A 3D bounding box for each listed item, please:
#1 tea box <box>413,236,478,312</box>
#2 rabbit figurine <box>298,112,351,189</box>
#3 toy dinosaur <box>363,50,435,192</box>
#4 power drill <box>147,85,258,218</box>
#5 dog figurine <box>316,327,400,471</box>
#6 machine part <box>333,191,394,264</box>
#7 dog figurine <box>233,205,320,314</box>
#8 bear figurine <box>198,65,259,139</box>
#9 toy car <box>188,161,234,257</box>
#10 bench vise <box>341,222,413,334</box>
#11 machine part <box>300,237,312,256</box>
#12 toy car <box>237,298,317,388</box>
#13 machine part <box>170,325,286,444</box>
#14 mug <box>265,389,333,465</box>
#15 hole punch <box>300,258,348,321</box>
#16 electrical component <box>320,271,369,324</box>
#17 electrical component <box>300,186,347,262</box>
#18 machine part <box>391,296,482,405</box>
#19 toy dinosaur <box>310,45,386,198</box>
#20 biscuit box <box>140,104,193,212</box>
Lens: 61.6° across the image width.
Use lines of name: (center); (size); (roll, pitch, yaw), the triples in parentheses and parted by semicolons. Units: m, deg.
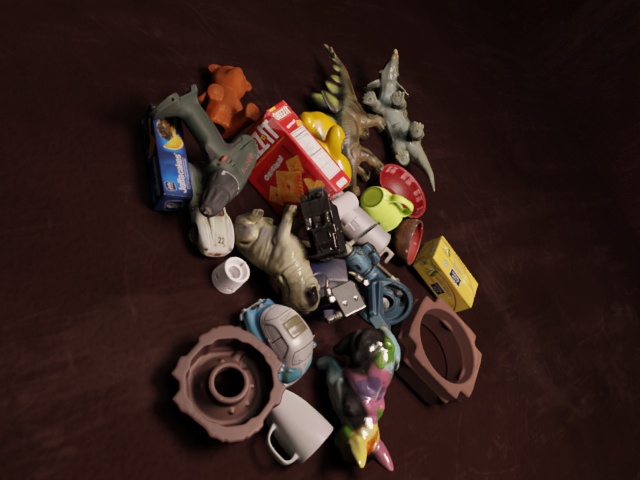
tea box: (0.315, 0.087, 1.341); (0.169, 0.068, 0.098); (51, 41, -16)
rabbit figurine: (0.018, -0.195, 1.176); (0.122, 0.162, 0.173); (-25, 74, -5)
toy dinosaur: (0.226, -0.318, 1.511); (0.404, 0.131, 0.192); (68, 18, -3)
power drill: (-0.208, -0.169, 0.969); (0.207, 0.086, 0.232); (47, 35, -11)
dog figurine: (0.085, 0.288, 0.950); (0.108, 0.191, 0.219); (23, 34, -37)
machine part: (0.077, -0.037, 1.223); (0.243, 0.079, 0.079); (41, 44, -11)
dog figurine: (-0.089, 0.047, 0.998); (0.121, 0.172, 0.190); (31, 52, -63)
bear figurine: (-0.189, -0.311, 1.137); (0.120, 0.132, 0.196); (27, 54, -24)
toy car: (-0.211, -0.062, 1.003); (0.073, 0.056, 0.202); (4, 61, -39)
bench vise: (0.115, 0.108, 1.112); (0.223, 0.129, 0.241); (59, 18, -24)
machine part: (-0.002, -0.003, 1.133); (0.139, 0.084, 0.039); (-51, 133, -53)
toy car: (-0.064, 0.171, 0.945); (0.109, 0.103, 0.161); (-25, 84, -48)
machine part: (-0.145, 0.226, 0.842); (0.179, 0.056, 0.179); (9, 60, -16)
mug: (-0.051, 0.310, 0.888); (0.107, 0.080, 0.109); (46, 48, 11)
hole punch: (-0.004, 0.093, 1.061); (0.116, 0.092, 0.142); (12, 60, -31)
electrical component: (0.047, 0.104, 1.004); (0.102, 0.045, 0.078); (-15, 72, -24)
electrical component: (0.007, -0.029, 1.006); (0.115, 0.058, 0.134); (32, 44, -80)
machine part: (0.252, 0.243, 1.186); (0.201, 0.087, 0.201); (46, 41, -8)
toy dinosaur: (0.065, -0.305, 1.369); (0.198, 0.105, 0.471); (20, 53, -31)
biscuit box: (-0.284, -0.151, 0.993); (0.059, 0.063, 0.203); (3, 61, -38)
